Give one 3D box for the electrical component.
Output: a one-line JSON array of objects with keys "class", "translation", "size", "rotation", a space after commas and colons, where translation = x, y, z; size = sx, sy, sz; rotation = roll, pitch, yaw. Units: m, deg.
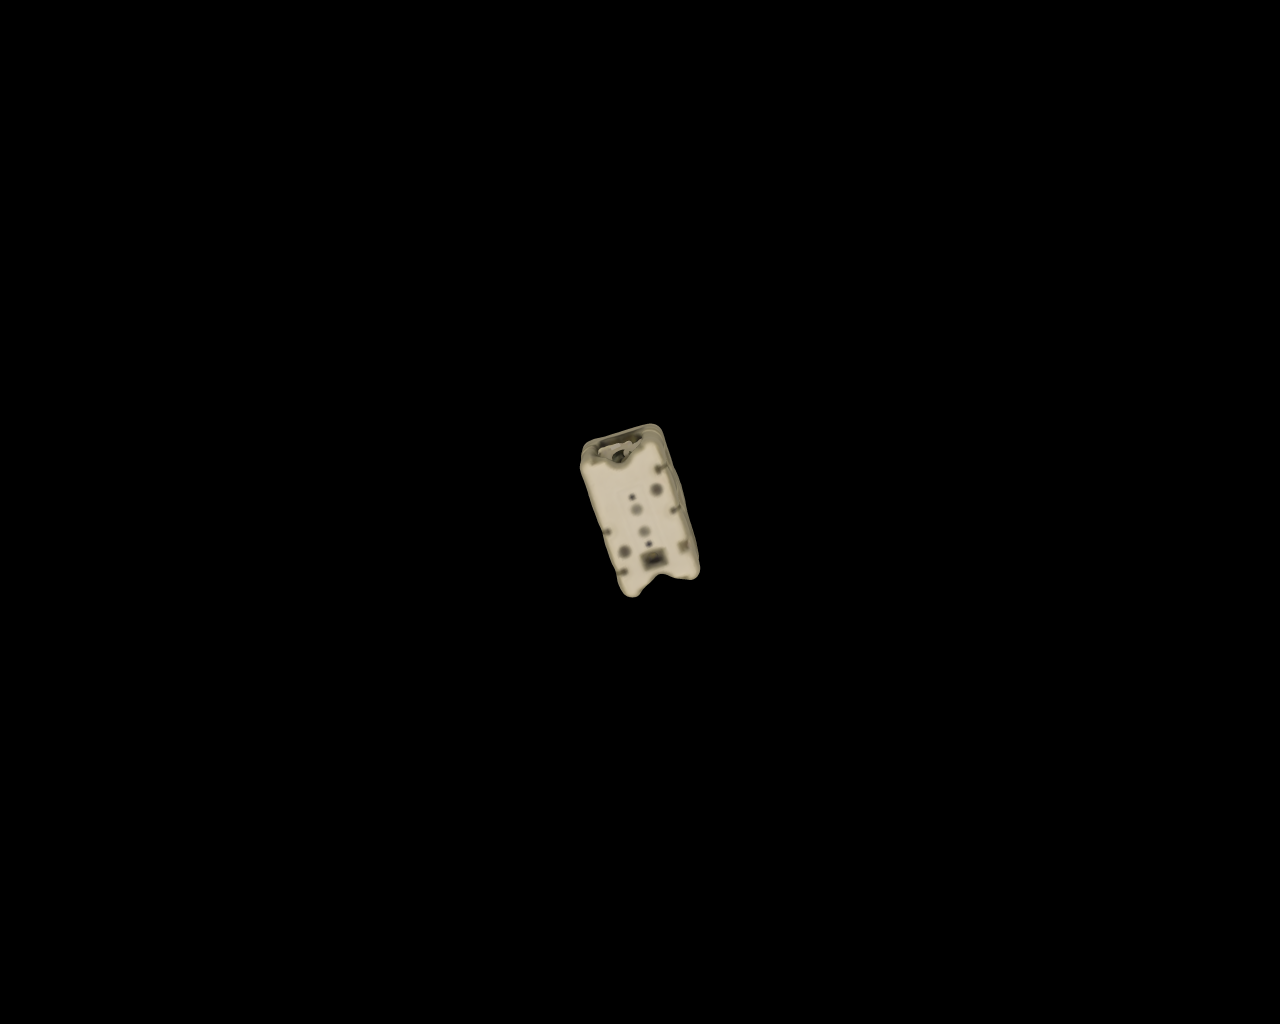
[{"class": "electrical component", "translation": [0.001, -0.003, 0.650], "size": [0.050, 0.089, 0.056], "rotation": [-17, 16, 5]}]
